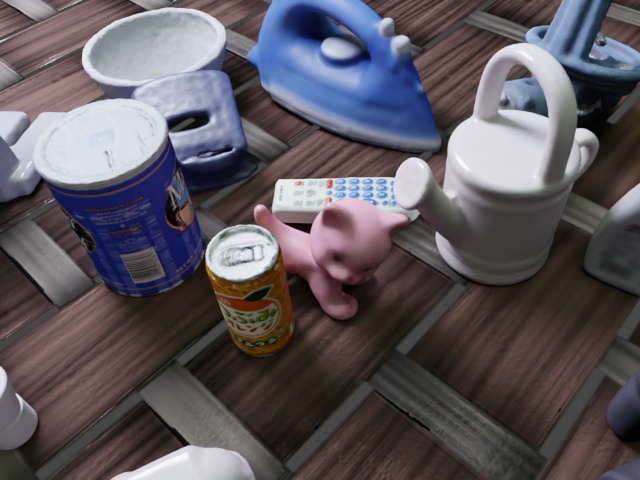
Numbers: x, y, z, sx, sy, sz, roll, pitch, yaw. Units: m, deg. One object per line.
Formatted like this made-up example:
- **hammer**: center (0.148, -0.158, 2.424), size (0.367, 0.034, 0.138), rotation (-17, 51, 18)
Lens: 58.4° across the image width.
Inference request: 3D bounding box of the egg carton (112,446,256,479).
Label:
- **egg carton**: center (-0.101, 0.192, 0.338), size (0.150, 0.069, 0.107), rotation (-23, 51, -14)

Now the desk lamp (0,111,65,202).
- **desk lamp**: center (-0.359, -0.132, 0.543), size (0.118, 0.214, 0.203), rotation (3, 49, 7)

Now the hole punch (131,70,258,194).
- **hole punch**: center (-0.128, -0.110, 0.587), size (0.109, 0.091, 0.101), rotation (-15, 50, -8)

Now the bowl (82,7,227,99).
- **bowl**: center (-0.188, -0.203, 0.683), size (0.167, 0.075, 0.167), rotation (-2, 49, 3)

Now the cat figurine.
- **cat figurine**: center (0.004, 0.002, 0.462), size (0.127, 0.118, 0.067), rotation (14, 52, 16)

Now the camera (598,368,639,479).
- **camera**: center (0.223, 0.137, 0.340), size (0.137, 0.101, 0.143), rotation (-16, 50, -9)

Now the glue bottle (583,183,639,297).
- **glue bottle**: center (0.259, -0.024, 0.428), size (0.078, 0.173, 0.037), rotation (27, 56, 25)

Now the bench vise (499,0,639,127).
- **bench vise**: center (0.238, -0.170, 0.525), size (0.121, 0.220, 0.208), rotation (26, 56, 24)

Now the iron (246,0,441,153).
- **iron**: center (0.032, -0.205, 0.623), size (0.257, 0.142, 0.119), rotation (34, 60, 29)

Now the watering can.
- **watering can**: center (0.144, -0.056, 0.450), size (0.173, 0.194, 0.100), rotation (-37, 56, -25)
